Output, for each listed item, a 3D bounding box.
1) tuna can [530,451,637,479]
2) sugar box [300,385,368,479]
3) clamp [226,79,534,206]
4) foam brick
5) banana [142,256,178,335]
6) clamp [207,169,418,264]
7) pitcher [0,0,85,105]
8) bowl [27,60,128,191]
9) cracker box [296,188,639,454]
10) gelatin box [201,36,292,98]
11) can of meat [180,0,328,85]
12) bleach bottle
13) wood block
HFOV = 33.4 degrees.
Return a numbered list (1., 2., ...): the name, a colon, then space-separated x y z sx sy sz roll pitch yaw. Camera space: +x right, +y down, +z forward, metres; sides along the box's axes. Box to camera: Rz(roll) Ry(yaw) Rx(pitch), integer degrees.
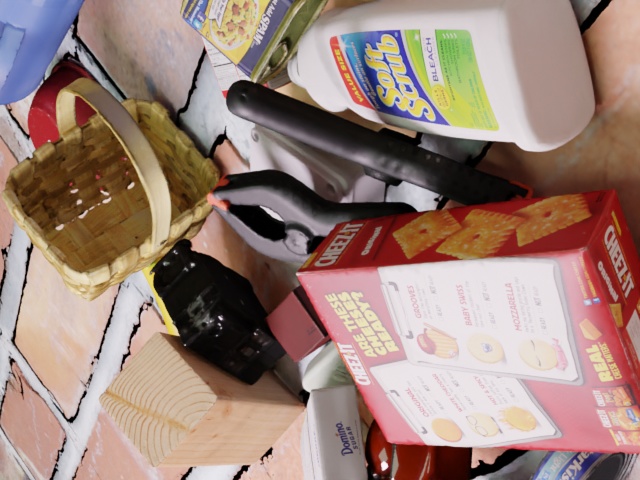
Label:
1. tuna can: 0.185 0.167 0.755 0.034 0.086 0.086 39 142 34
2. sugar box: 0.011 0.198 0.982 0.176 0.048 0.093 107 156 -69
3. clamp: 0.041 -0.060 0.733 0.210 0.164 0.036 23 96 19
4. foam brick: -0.006 0.068 0.970 0.053 0.051 0.078 54 148 7
5. banana: -0.166 0.072 1.184 0.037 0.069 0.198 -6 131 14
6. clamp: -0.005 0.001 0.818 0.172 0.039 0.120 19 129 22
7. pitcher: -0.307 -0.231 1.067 0.149 0.144 0.243 59 145 -1
8. bowl: -0.280 -0.116 1.197 0.162 0.055 0.162 34 140 34
9. cracker box: 0.114 0.059 0.714 0.214 0.072 0.164 -6 122 39
10. gelatin box: -0.065 -0.165 0.885 0.073 0.030 0.089 2 115 55
11. can of meat: -0.049 -0.179 0.796 0.084 0.057 0.102 41 133 5
12. bleach bottle: 0.062 -0.114 0.722 0.251 0.068 0.102 8 122 54
13. wood block: -0.108 0.160 1.043 0.091 0.090 0.205 45 -172 23
